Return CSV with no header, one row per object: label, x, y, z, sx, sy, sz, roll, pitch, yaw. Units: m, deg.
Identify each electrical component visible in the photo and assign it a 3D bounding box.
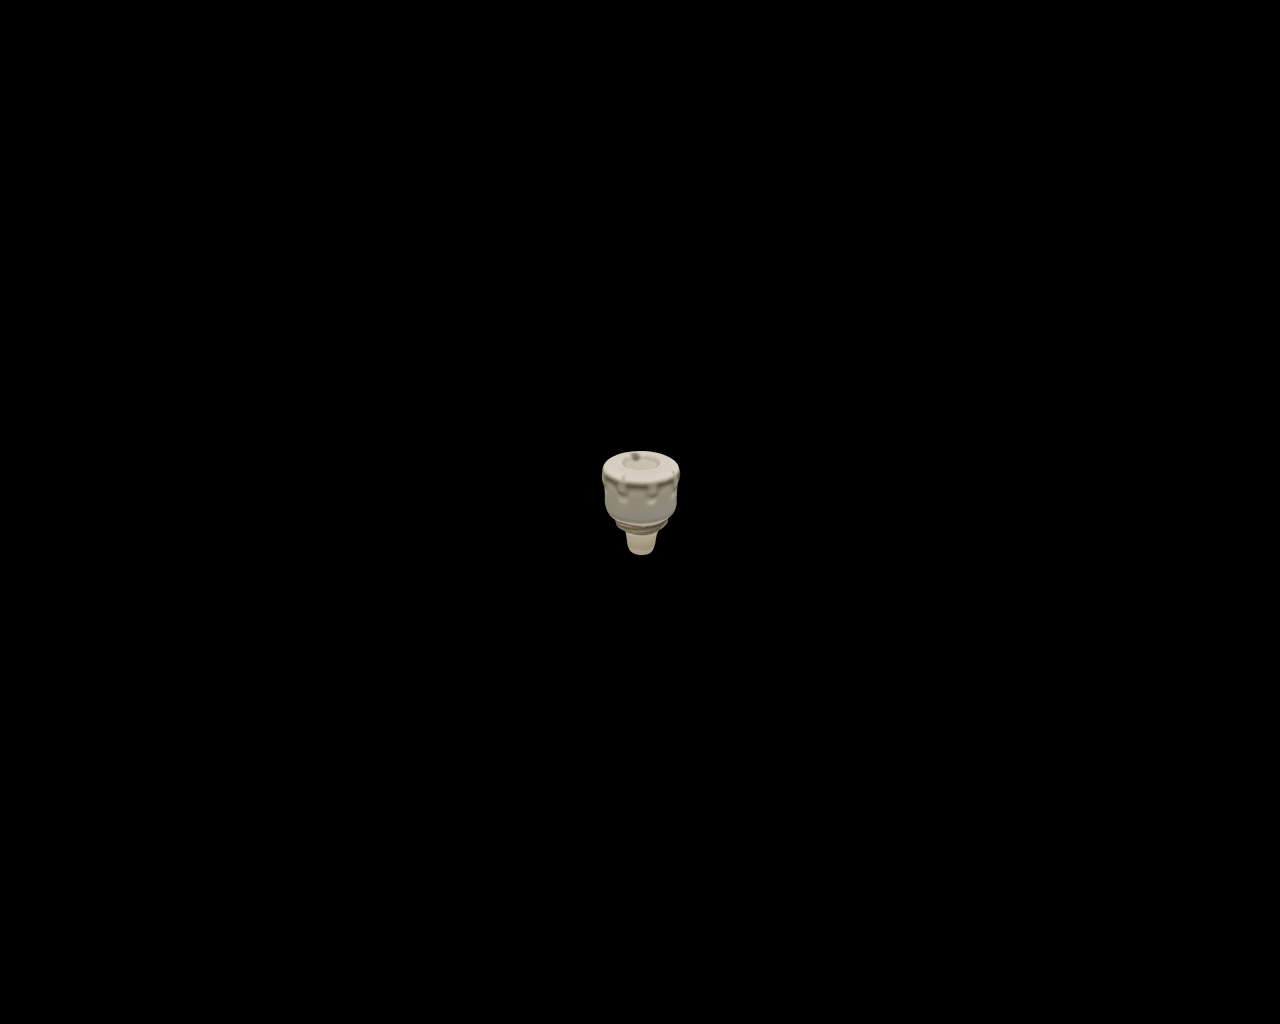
electrical component,0.001,-0.003,0.650,0.048,0.062,0.048,0,25,0
